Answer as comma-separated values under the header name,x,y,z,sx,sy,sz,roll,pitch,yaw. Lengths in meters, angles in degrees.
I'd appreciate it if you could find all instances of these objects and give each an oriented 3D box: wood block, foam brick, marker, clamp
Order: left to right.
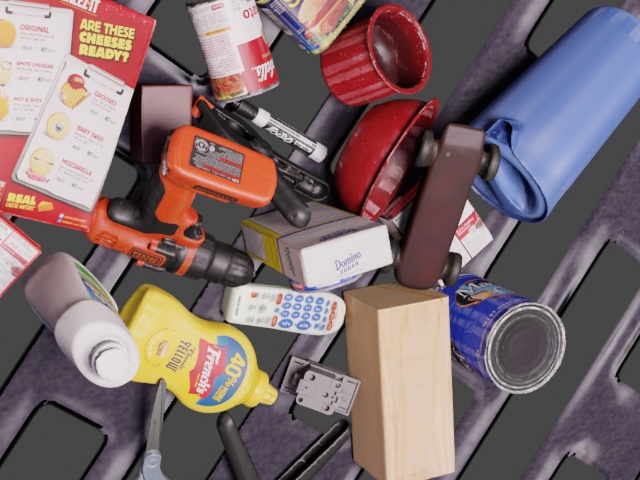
name,x,y,z,sx,sy,sz,roll,pitch,yaw
foam brick,-0.157,-0.116,1.054,0.052,0.051,0.078,-2,101,-22
clamp,-0.063,-0.077,1.067,0.171,0.120,0.039,34,105,-10
clamp,-0.067,0.283,1.184,0.164,0.036,0.210,17,96,-29
marker,-0.043,-0.116,1.114,0.121,0.020,0.020,29,89,-30
wood block,0.089,0.158,1.195,0.090,0.091,0.206,-9,104,-22

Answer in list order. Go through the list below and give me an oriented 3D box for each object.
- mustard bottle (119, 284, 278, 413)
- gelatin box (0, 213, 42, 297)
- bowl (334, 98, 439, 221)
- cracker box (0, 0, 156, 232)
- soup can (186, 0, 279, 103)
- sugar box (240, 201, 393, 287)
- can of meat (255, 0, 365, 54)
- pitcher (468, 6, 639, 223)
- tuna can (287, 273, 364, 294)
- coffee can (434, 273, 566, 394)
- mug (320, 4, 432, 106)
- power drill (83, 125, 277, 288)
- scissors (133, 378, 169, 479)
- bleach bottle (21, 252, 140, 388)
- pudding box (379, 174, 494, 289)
name,x,y,z,sx,sy,sz,roll,pitch,yaw
mustard bottle,-0.125,0.127,1.116,0.191,0.058,0.096,30,90,-26
gelatin box,-0.324,0.017,1.024,0.073,0.030,0.089,44,83,-23
bowl,0.061,-0.089,1.119,0.055,0.162,0.162,31,88,10
cracker box,-0.262,-0.129,0.975,0.163,0.072,0.214,14,95,-45
soup can,-0.087,-0.195,1.058,0.068,0.069,0.102,-22,108,-17
sugar box,-0.007,0.002,1.073,0.093,0.176,0.048,-16,108,-19
can of meat,-0.008,-0.253,1.086,0.083,0.058,0.102,42,84,-27
pitcher,0.268,-0.139,1.190,0.242,0.149,0.145,-46,105,-16
tuna can,0.005,0.024,1.133,0.086,0.086,0.034,-21,108,-18
coffee can,0.193,0.102,1.199,0.102,0.140,0.103,-5,103,-22
mug,0.060,-0.194,1.105,0.093,0.082,0.117,51,52,-23
power drill,-0.116,-0.023,1.026,0.184,0.188,0.057,19,53,-23
scissors,-0.163,0.238,1.125,0.096,0.016,0.202,15,108,-32
bleach bottle,-0.207,0.082,0.964,0.068,0.251,0.102,-42,114,-10
pudding box,0.132,-0.015,1.205,0.090,0.039,0.113,-42,112,-8
